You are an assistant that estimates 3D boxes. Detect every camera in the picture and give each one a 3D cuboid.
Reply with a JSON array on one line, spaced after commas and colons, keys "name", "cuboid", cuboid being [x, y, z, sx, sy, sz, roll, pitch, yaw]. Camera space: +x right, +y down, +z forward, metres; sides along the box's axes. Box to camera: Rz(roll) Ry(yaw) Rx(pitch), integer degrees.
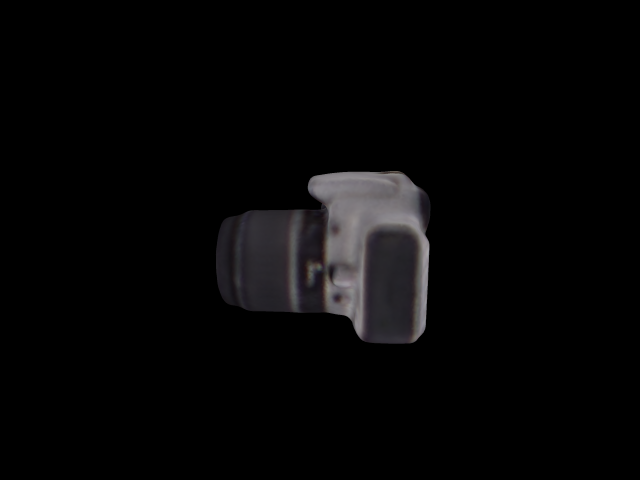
[{"name": "camera", "cuboid": [0.004, 0.001, 0.400, 0.136, 0.101, 0.143, 0, 11, 3]}]
